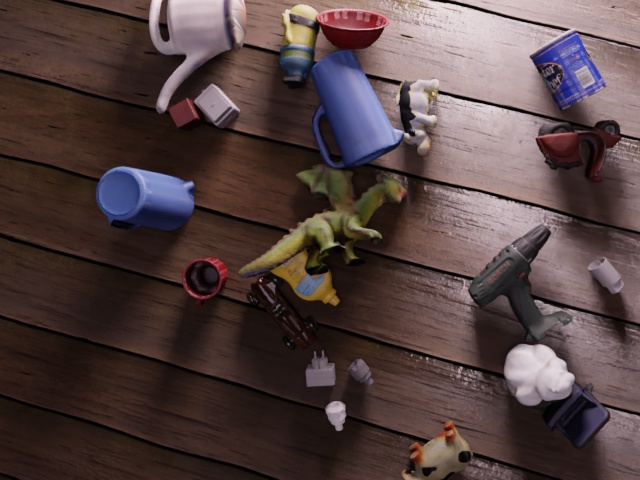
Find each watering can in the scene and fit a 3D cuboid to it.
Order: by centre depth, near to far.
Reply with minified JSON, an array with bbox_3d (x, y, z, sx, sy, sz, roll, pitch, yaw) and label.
[{"bbox_3d":[-0.277,-0.459,1.168,0.224,0.350,0.103,-2,-6,5],"label":"watering can"}]

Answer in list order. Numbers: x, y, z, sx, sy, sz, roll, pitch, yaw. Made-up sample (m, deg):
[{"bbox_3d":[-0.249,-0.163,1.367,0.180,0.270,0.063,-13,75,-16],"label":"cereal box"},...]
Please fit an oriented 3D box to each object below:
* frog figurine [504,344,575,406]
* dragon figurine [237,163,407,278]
[{"bbox_3d":[0.470,0.298,1.115,0.123,0.137,0.160,28,7,4],"label":"frog figurine"},{"bbox_3d":[0.004,-0.059,1.168,0.410,0.247,0.120,-10,-26,-1],"label":"dragon figurine"}]
